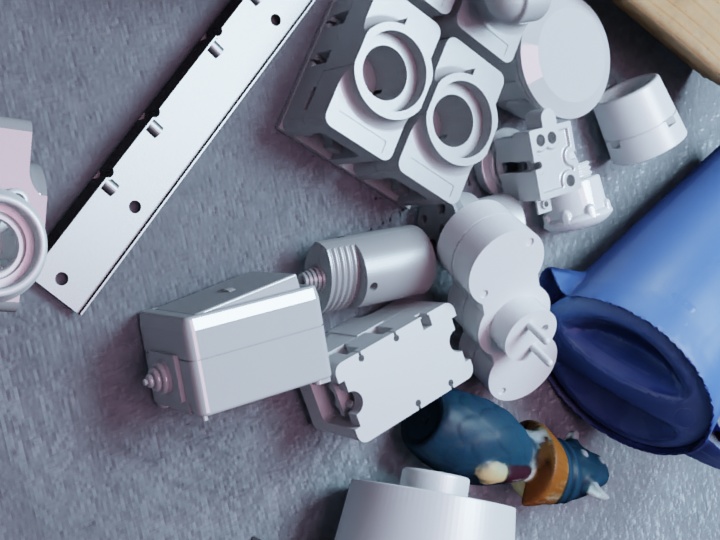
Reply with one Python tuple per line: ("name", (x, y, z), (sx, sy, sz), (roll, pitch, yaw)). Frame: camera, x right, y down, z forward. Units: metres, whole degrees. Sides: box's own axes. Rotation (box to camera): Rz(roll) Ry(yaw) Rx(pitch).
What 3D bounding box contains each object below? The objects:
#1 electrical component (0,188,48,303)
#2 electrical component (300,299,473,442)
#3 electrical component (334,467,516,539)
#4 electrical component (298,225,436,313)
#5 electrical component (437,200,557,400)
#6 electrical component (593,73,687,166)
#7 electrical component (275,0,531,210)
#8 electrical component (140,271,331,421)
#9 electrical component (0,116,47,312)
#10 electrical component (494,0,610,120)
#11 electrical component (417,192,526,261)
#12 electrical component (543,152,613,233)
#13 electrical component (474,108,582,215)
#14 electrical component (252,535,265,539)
("electrical component", (-0.161, -0.010, 0.454), (0.048, 0.055, 0.066), (49, 67, -23))
("electrical component", (0.011, 0.057, 0.637), (0.089, 0.056, 0.050), (-27, 107, -31))
("electrical component", (0.040, 0.149, 0.632), (0.108, 0.108, 0.060), (19, 75, -33))
("electrical component", (0.000, 0.000, 0.635), (0.081, 0.043, 0.043), (-11, 98, -33))
("electrical component", (0.093, 0.030, 0.652), (0.052, 0.073, 0.138), (-27, 132, -13))
("electrical component", (0.196, -0.107, 0.760), (0.055, 0.055, 0.047), (-36, 107, -28))
("electrical component", (0.040, -0.144, 0.647), (0.105, 0.060, 0.186), (29, 75, -31))
("electrical component", (-0.073, 0.039, 0.575), (0.096, 0.062, 0.061), (-14, 99, -33))
("electrical component", (-0.183, -0.027, 0.504), (0.056, 0.050, 0.089), (5, 89, -34))
("electrical component", (0.122, -0.138, 0.709), (0.080, 0.051, 0.080), (-1, 92, -34))
("electrical component", (0.070, -0.027, 0.681), (0.055, 0.045, 0.045), (-1, 92, -34))
("electrical component", (0.142, -0.058, 0.731), (0.048, 0.048, 0.062), (-19, 95, -33))
("electrical component", (0.108, -0.069, 0.699), (0.048, 0.055, 0.066), (-18, 102, -33))
("electrical component", (0.027, 0.220, 0.623), (0.186, 0.105, 0.060), (28, 76, -32))
